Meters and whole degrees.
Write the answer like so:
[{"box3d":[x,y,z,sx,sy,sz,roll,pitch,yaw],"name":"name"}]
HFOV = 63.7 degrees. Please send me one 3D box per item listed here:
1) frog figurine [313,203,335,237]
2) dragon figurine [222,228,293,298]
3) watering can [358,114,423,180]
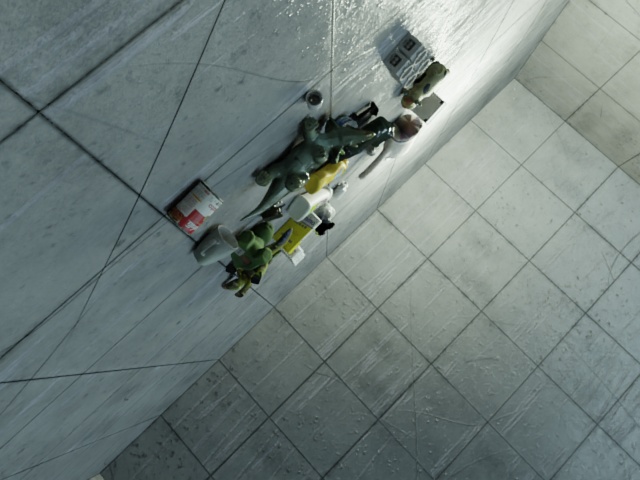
[{"box3d":[0.007,-0.108,2.154,0.134,0.122,0.163,112,-12,-46],"name":"frog figurine"},{"box3d":[-0.214,0.074,1.880,0.407,0.122,0.245,-38,-179,15],"name":"dragon figurine"},{"box3d":[0.299,-0.385,2.102,0.352,0.104,0.220,-42,169,-21],"name":"watering can"}]
